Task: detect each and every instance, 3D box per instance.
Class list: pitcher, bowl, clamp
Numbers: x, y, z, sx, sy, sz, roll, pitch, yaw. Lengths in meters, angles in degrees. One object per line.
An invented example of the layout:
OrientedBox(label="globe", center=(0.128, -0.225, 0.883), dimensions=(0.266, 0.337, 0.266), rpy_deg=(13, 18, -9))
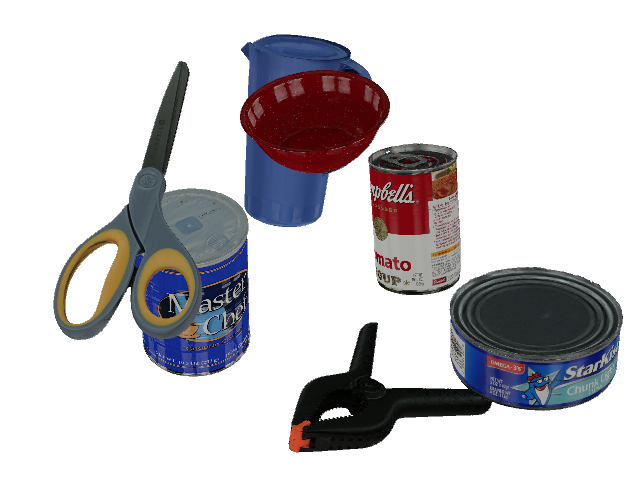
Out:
OrientedBox(label="pitcher", center=(-0.029, -0.143, 1.416), dimensions=(0.144, 0.243, 0.149), rpy_deg=(-3, 25, -21))
OrientedBox(label="bowl", center=(-0.005, -0.121, 1.157), dimensions=(0.162, 0.055, 0.162), rpy_deg=(-4, 39, 3))
OrientedBox(label="clamp", center=(0.055, 0.154, 1.025), dimensions=(0.165, 0.036, 0.209), rpy_deg=(24, 32, 29))

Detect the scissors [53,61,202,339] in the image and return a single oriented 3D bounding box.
OrientedBox(label="scissors", center=(-0.092, -0.022, 0.660), dimensions=(0.096, 0.201, 0.016), rpy_deg=(21, -24, 14))

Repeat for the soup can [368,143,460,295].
OrientedBox(label="soup can", center=(0.074, -0.017, 0.828), dimensions=(0.068, 0.102, 0.068), rpy_deg=(-4, 21, 1))

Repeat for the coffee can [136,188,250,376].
OrientedBox(label="coffee can", center=(-0.116, 0.039, 0.969), dimensions=(0.103, 0.140, 0.103), rpy_deg=(1, 41, -1))

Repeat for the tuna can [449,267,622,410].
OrientedBox(label="tuna can", center=(0.109, 0.049, 0.545), dimensions=(0.086, 0.034, 0.086), rpy_deg=(-3, 28, 1))
